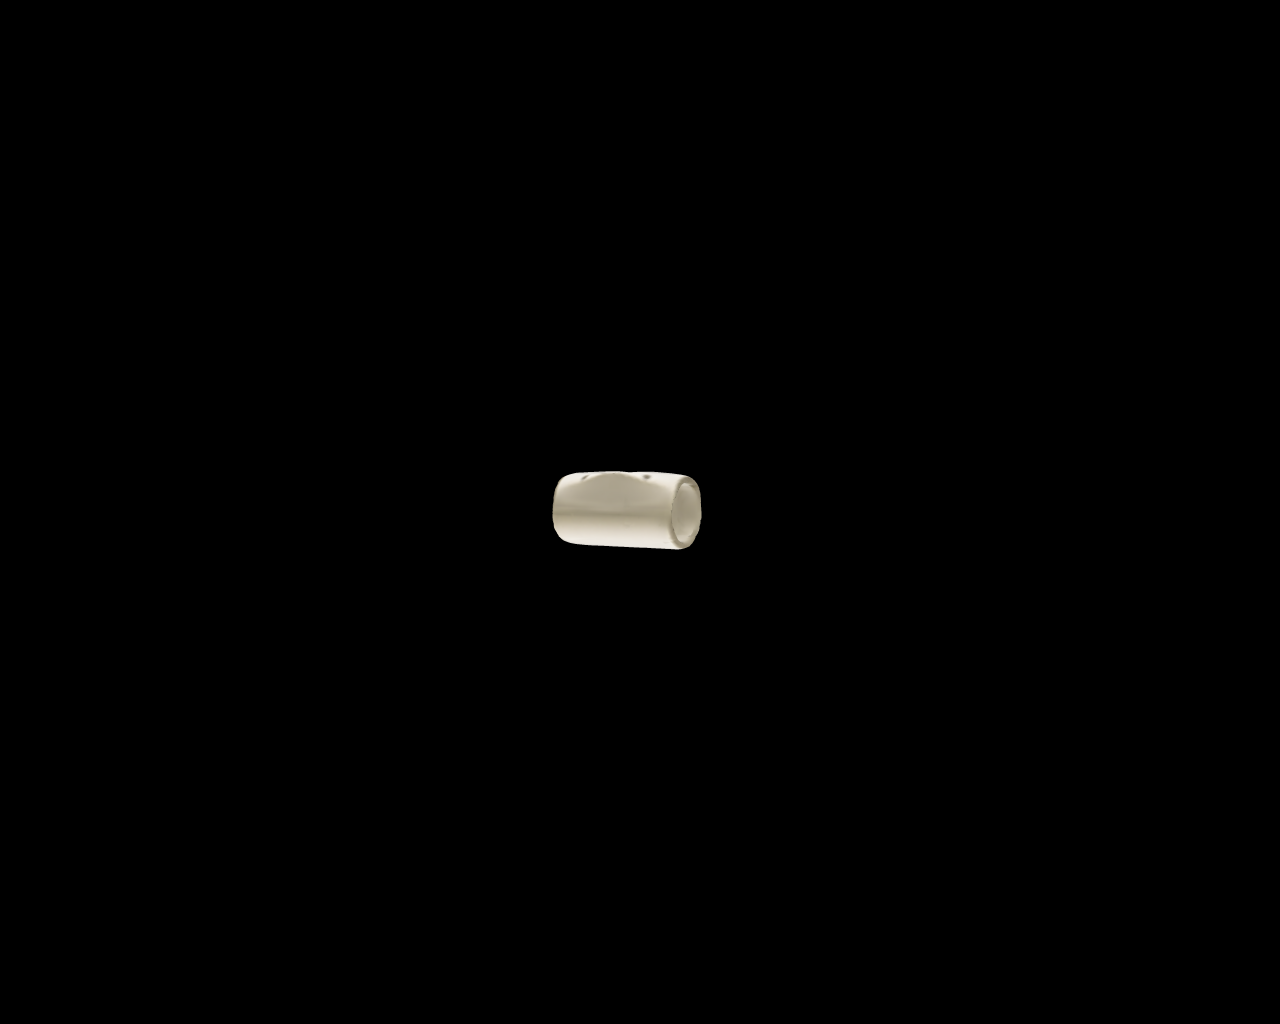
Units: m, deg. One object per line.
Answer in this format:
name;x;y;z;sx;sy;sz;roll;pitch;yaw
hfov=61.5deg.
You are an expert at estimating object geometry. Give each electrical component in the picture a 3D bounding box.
electrical component;0.001;-0.003;0.650;0.077;0.043;0.079;2;4;27
